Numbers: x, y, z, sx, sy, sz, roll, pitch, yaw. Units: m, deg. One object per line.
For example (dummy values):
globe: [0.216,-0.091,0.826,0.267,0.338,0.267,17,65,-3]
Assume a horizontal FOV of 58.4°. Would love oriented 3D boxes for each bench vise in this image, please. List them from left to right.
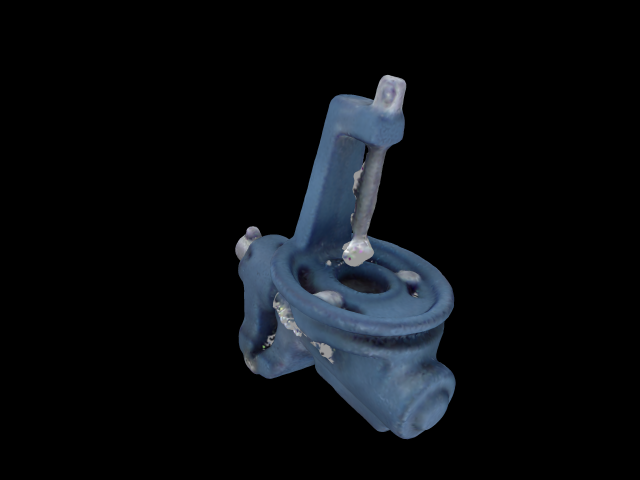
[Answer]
bench vise: [-0.003,0.004,0.390,0.206,0.220,0.122,8,16,32]
